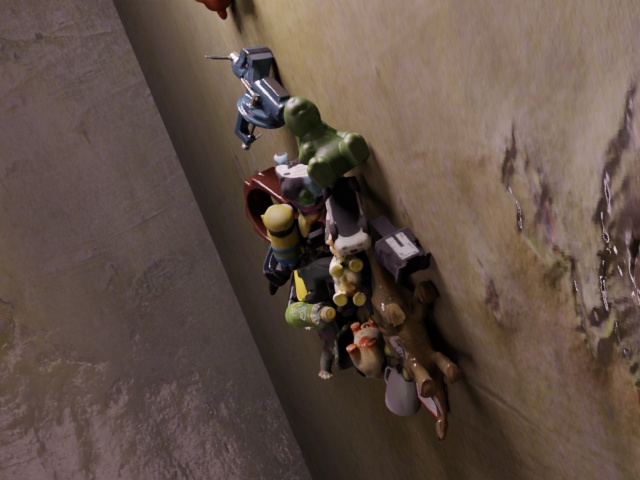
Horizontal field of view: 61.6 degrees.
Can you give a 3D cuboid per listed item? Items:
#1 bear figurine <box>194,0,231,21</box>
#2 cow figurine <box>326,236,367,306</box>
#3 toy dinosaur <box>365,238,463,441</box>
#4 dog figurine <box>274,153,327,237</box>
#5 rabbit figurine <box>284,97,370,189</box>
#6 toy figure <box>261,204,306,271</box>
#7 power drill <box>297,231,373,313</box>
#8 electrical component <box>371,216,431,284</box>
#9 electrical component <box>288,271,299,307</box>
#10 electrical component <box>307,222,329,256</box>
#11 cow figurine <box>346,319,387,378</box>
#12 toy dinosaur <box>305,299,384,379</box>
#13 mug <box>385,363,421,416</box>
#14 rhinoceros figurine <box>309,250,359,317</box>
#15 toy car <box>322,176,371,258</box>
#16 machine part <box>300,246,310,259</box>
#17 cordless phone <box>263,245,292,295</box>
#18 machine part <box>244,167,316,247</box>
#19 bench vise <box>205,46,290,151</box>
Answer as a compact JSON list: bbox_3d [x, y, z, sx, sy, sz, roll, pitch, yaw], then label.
[{"bbox_3d":[-0.253,-0.578,1.215,0.196,0.132,0.120,-4,106,64],"label":"bear figurine"},{"bbox_3d":[0.052,0.045,1.098,0.098,0.068,0.167,-92,-5,-68],"label":"cow figurine"},{"bbox_3d":[0.155,0.150,1.046,0.198,0.105,0.471,122,133,-73],"label":"toy dinosaur"},{"bbox_3d":[-0.021,-0.088,1.204,0.192,0.108,0.218,-105,-2,-55],"label":"dog figurine"},{"bbox_3d":[0.000,-0.198,1.018,0.170,0.121,0.159,55,-176,-9],"label":"rabbit figurine"},{"bbox_3d":[-0.083,-0.004,1.297,0.089,0.082,0.179,-130,26,-56],"label":"toy figure"},{"bbox_3d":[0.042,0.089,1.236,0.207,0.086,0.232,-30,79,54],"label":"power drill"},{"bbox_3d":[0.135,0.013,0.969,0.119,0.075,0.047,48,154,33],"label":"electrical component"},{"bbox_3d":[-0.059,0.149,1.605,0.115,0.058,0.134,114,164,-70],"label":"electrical component"},{"bbox_3d":[-0.003,-0.004,1.339,0.021,0.063,0.093,48,154,42],"label":"electrical component"},{"bbox_3d":[0.120,0.245,1.219,0.195,0.086,0.127,-68,-41,-72],"label":"cow figurine"},{"bbox_3d":[0.035,0.229,1.466,0.405,0.131,0.192,-122,36,-45],"label":"toy dinosaur"},{"bbox_3d":[0.187,0.323,1.222,0.110,0.081,0.107,-130,34,-51],"label":"mug"},{"bbox_3d":[0.036,0.111,1.380,0.190,0.073,0.112,60,151,21],"label":"rhinoceros figurine"},{"bbox_3d":[0.050,-0.053,1.028,0.202,0.074,0.056,-99,-9,-45],"label":"toy car"},{"bbox_3d":[-0.092,-0.004,1.564,0.243,0.079,0.079,59,161,21],"label":"machine part"},{"bbox_3d":[-0.121,0.086,1.661,0.089,0.146,0.184,17,150,2],"label":"cordless phone"},{"bbox_3d":[-0.104,-0.077,1.417,0.201,0.087,0.201,36,146,26],"label":"machine part"},{"bbox_3d":[-0.160,-0.319,1.259,0.224,0.129,0.240,41,136,12],"label":"bench vise"}]
